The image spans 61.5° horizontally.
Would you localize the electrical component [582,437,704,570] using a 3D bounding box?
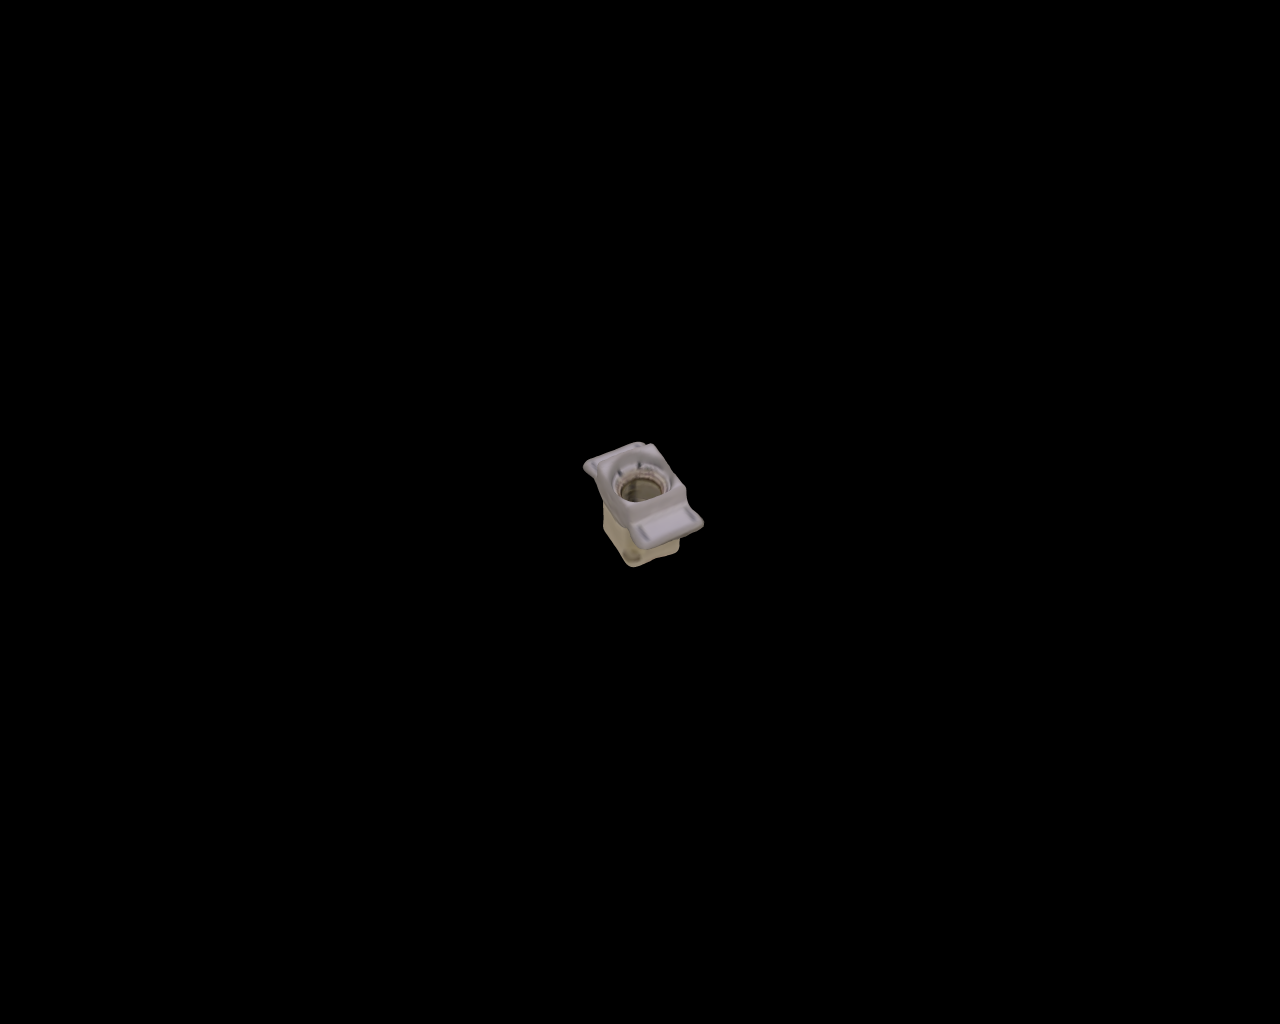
[{"bbox_3d":[0.001,-0.003,0.650,0.042,0.063,0.081,-20,50,-17],"label":"electrical component"}]
